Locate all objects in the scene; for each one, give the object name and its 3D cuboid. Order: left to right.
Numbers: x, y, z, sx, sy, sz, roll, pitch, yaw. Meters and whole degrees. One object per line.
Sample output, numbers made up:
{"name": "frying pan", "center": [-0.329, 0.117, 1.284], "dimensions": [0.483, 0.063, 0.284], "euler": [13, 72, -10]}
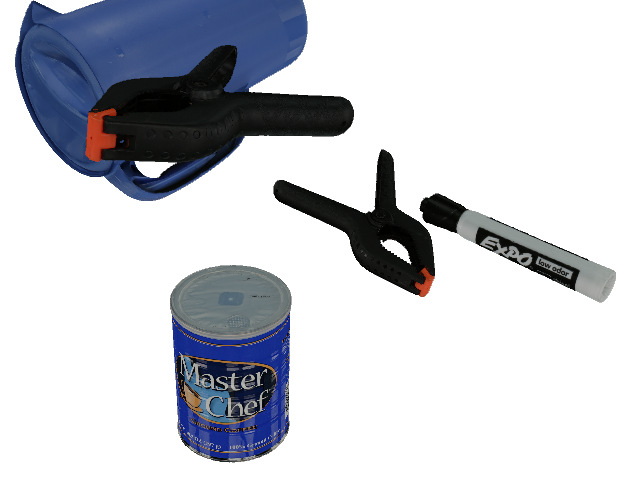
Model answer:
{"name": "pitcher", "center": [-0.123, -0.152, 0.921], "dimensions": [0.145, 0.149, 0.242], "euler": [31, 47, 33]}
{"name": "clamp", "center": [-0.077, -0.085, 0.656], "dimensions": [0.171, 0.039, 0.120], "euler": [-13, 30, -39]}
{"name": "coffee can", "center": [-0.077, 0.107, 0.935], "dimensions": [0.103, 0.140, 0.103], "euler": [1, 32, -1]}
{"name": "clamp", "center": [0.053, -0.017, 1.208], "dimensions": [0.164, 0.210, 0.036], "euler": [-13, -38, -24]}
{"name": "marker", "center": [0.108, 0.002, 0.604], "dimensions": [0.121, 0.020, 0.020], "euler": [27, 14, 30]}
